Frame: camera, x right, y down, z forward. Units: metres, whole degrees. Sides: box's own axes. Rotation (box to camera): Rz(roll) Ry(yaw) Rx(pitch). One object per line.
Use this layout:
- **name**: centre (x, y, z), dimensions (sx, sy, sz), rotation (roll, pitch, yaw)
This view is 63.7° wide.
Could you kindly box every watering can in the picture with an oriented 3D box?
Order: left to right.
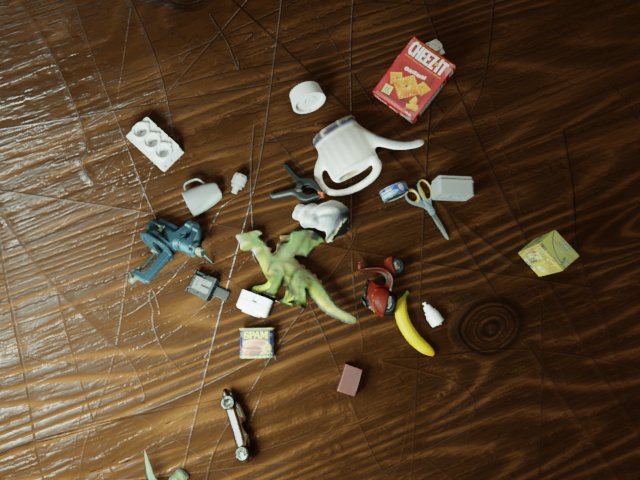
- **watering can**: centre (0.120, -0.279, 1.561), dimensions (0.345, 0.104, 0.226), rotation (-30, 80, 14)

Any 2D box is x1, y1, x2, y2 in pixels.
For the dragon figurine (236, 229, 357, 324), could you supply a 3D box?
- **dragon figurine**: centre (-0.061, 0.077, 1.505), dimensions (0.410, 0.120, 0.246), rotation (18, 71, 4)

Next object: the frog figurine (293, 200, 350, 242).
- **frog figurine**: centre (0.005, -0.077, 1.531), dimensions (0.161, 0.120, 0.140), rotation (36, 48, 17)
